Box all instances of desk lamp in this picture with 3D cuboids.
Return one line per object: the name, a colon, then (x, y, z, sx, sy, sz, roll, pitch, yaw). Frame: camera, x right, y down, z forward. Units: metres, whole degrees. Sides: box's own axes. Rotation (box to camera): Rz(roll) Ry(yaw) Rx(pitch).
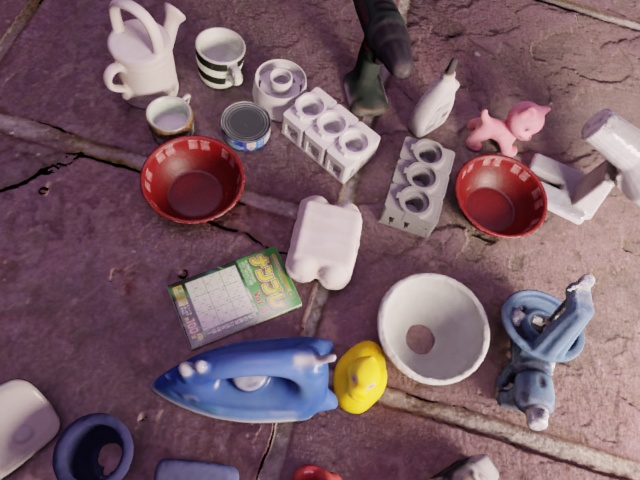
desk lamp: (0.469, -0.112, 0.933, 0.203, 0.213, 0.118, 26, 64, 5)

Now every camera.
camera: (0.190, 0.365, 0.733, 0.143, 0.101, 0.136, -27, 71, -18)

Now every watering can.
watering can: (-0.290, -0.319, 0.938, 0.101, 0.194, 0.173, 13, 64, -1)

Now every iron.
iron: (-0.101, 0.177, 0.759, 0.258, 0.141, 0.118, -2, 65, -8)

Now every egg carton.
egg carton: (0.008, 0.003, 0.896, 0.107, 0.069, 0.150, 12, 64, -2)

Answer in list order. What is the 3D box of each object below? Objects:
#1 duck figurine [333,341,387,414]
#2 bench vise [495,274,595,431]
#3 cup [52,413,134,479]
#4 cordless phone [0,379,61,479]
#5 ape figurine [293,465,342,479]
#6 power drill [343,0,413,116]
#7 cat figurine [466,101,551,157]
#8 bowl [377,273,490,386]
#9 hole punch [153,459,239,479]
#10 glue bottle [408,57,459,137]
duck figurine: (0.062, 0.187, 0.807, 0.077, 0.086, 0.105, 22, 64, 3)
bench vise: (0.324, 0.147, 0.787, 0.121, 0.220, 0.207, -3, 65, -9)
cup: (-0.279, 0.281, 0.711, 0.091, 0.095, 0.118, 25, 64, 4)
cordless phone: (-0.405, 0.223, 0.672, 0.148, 0.185, 0.094, -39, 75, -22)
ape figurine: (-0.001, 0.325, 0.730, 0.076, 0.092, 0.078, -1, 65, -8)
power drill: (0.097, -0.312, 0.979, 0.076, 0.208, 0.229, -8, 66, -11)
cat figurine: (0.336, -0.208, 1.013, 0.128, 0.118, 0.067, 7, 64, -4)
bowl: (0.160, 0.137, 0.850, 0.167, 0.075, 0.167, 3, 65, -6)
hole punch: (-0.154, 0.326, 0.709, 0.108, 0.091, 0.101, 8, 64, -4)
glue bottle: (0.205, -0.250, 0.984, 0.078, 0.173, 0.037, -32, 72, -20)
